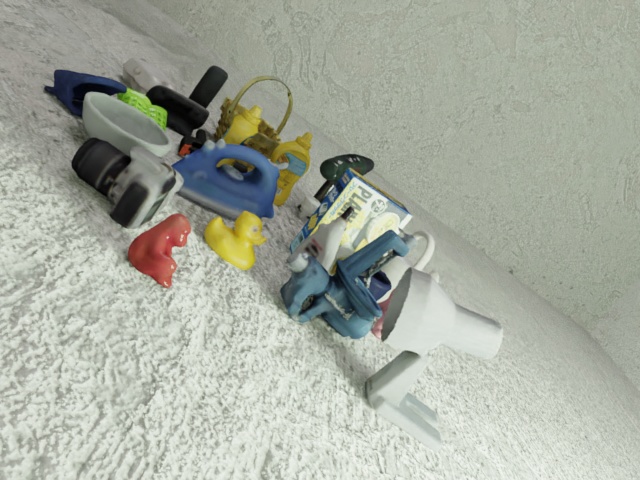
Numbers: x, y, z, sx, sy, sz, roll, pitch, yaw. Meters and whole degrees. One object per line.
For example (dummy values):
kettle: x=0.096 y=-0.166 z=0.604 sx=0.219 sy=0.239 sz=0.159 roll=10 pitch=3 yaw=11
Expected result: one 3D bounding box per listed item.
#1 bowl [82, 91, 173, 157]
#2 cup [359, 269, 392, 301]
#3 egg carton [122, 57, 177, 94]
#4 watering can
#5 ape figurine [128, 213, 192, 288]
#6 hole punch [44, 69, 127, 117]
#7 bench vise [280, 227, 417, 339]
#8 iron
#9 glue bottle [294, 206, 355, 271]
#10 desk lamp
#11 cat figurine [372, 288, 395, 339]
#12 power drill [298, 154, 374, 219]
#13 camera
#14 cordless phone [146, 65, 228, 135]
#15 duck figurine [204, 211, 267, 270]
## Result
bowl: x=-0.353 y=-0.185 z=1.018 sx=0.168 sy=0.074 sz=0.167 roll=35 pitch=16 yaw=-11
cup: x=0.086 y=0.098 z=1.147 sx=0.091 sy=0.095 sz=0.118 roll=44 pitch=17 yaw=20
egg carton: x=-0.435 y=-0.401 z=1.457 sx=0.150 sy=0.069 sz=0.108 roll=46 pitch=17 yaw=26
watering can: x=0.192 y=0.064 z=1.292 sx=0.174 sy=0.194 sz=0.100 roll=20 pitch=23 yaw=-47
ape figurine: x=-0.207 y=0.005 z=0.769 sx=0.076 sy=0.092 sz=0.078 roll=35 pitch=16 yaw=-9
hole punch: x=-0.442 y=-0.290 z=1.087 sx=0.101 sy=0.091 sz=0.109 roll=42 pitch=16 yaw=15
bench vise: x=0.054 y=0.061 z=0.948 sx=0.208 sy=0.219 sz=0.121 roll=20 pitch=23 yaw=-48
iron: x=-0.179 y=-0.132 z=1.127 sx=0.259 sy=0.141 sz=0.118 roll=20 pitch=23 yaw=-48
glue bottle: x=0.010 y=0.004 z=1.099 sx=0.078 sy=0.173 sz=0.037 roll=47 pitch=18 yaw=29
desk lamp: x=0.160 y=0.173 z=0.876 sx=0.203 sy=0.213 sz=0.118 roll=36 pitch=16 yaw=-6
cat figurine: x=0.157 y=0.143 z=1.132 sx=0.067 sy=0.117 sz=0.127 roll=30 pitch=17 yaw=-25
power drill: x=0.042 y=-0.144 z=1.523 sx=0.075 sy=0.208 sz=0.230 roll=43 pitch=16 yaw=17
camera: x=-0.291 y=-0.103 z=0.874 sx=0.137 sy=0.100 sz=0.143 roll=36 pitch=16 yaw=-6
cordless phone: x=-0.318 y=-0.358 z=1.377 sx=0.148 sy=0.185 sz=0.094 roll=24 pitch=20 yaw=-40
duck figurine: x=-0.138 y=-0.012 z=0.979 sx=0.104 sy=0.086 sz=0.078 roll=39 pitch=16 yaw=4
